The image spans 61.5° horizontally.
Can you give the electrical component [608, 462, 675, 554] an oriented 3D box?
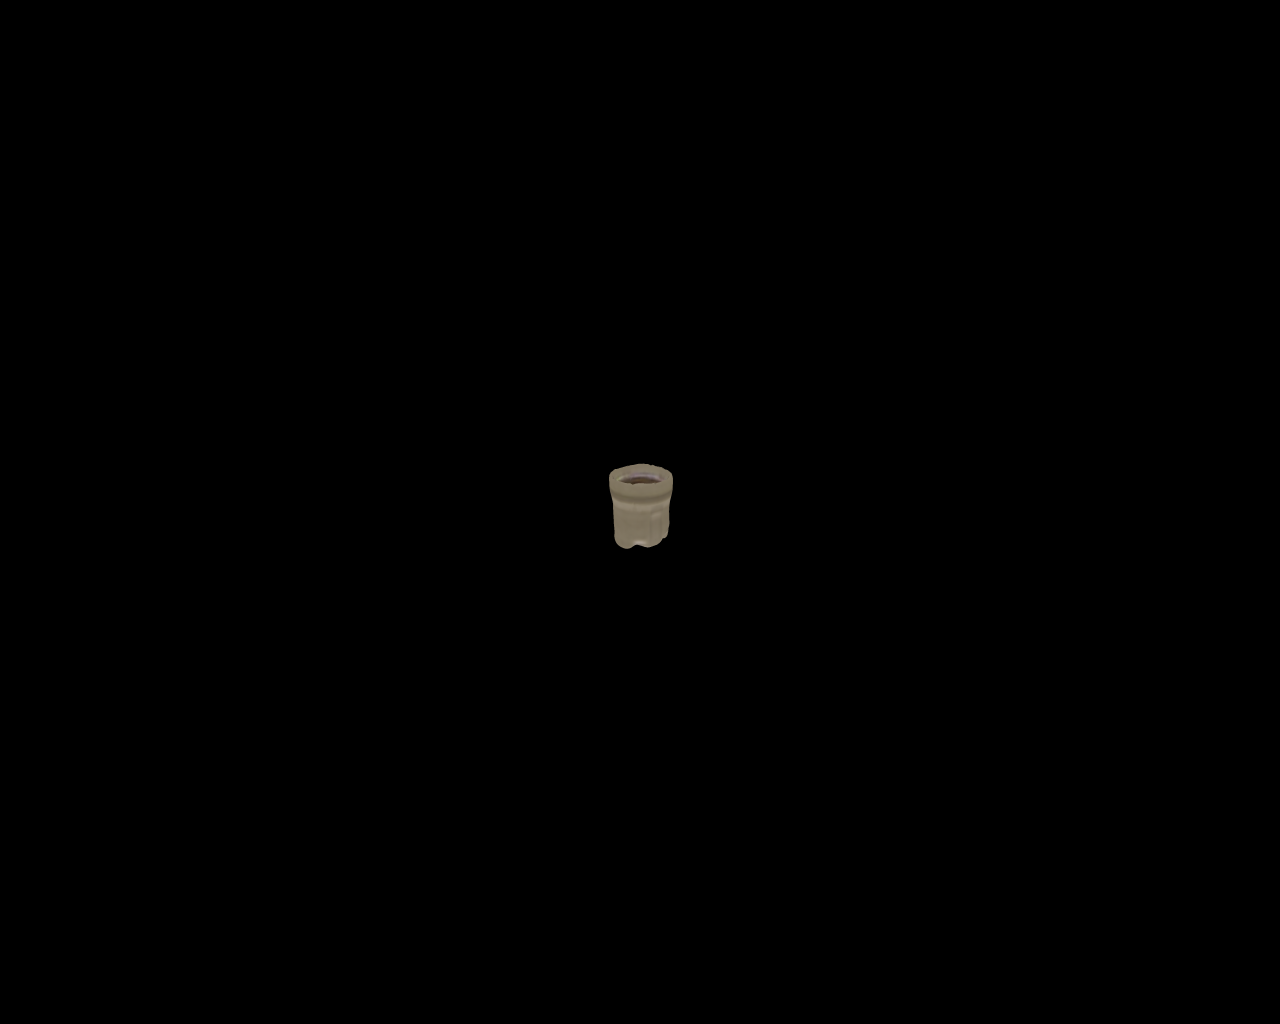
[{"bbox_3d":[0.001,-0.003,0.650,0.040,0.046,0.040,0,22,0],"label":"electrical component"}]
